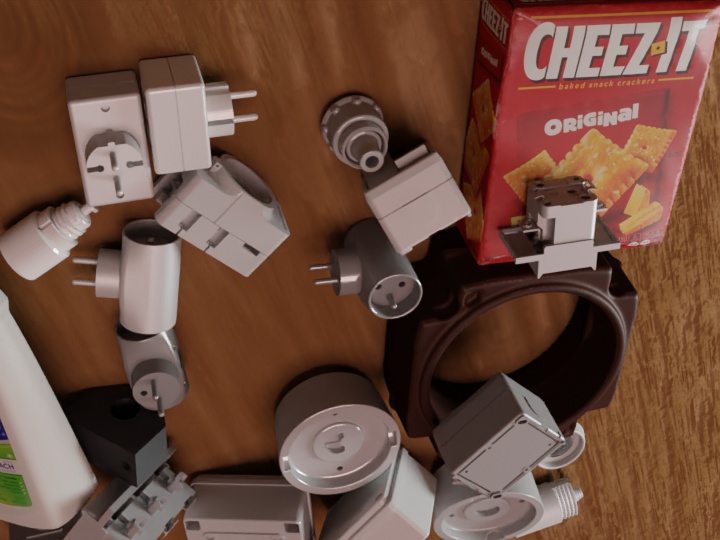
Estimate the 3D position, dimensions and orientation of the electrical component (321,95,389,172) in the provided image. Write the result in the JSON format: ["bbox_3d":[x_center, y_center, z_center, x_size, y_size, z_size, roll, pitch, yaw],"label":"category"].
[{"bbox_3d":[0.001,-0.094,0.781,0.048,0.062,0.048,-9,128,-12],"label":"electrical component"}]

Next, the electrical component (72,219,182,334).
[{"bbox_3d":[-0.176,0.003,0.808,0.079,0.043,0.077,5,119,-8],"label":"electrical component"}]

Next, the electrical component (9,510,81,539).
[{"bbox_3d":[-0.273,0.255,0.955,0.062,0.061,0.096,-11,128,-11],"label":"electrical component"}]

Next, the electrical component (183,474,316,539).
[{"bbox_3d":[-0.099,0.243,0.989,0.109,0.056,0.108,0,128,6],"label":"electrical component"}]

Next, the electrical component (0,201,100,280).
[{"bbox_3d":[-0.222,-0.026,0.773,0.078,0.040,0.040,-33,129,8],"label":"electrical component"}]

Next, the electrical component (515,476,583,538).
[{"bbox_3d":[0.192,0.243,1.113,0.081,0.043,0.043,-18,129,-5],"label":"electrical component"}]

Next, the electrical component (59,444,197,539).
[{"bbox_3d":[-0.190,0.206,0.898,0.063,0.121,0.078,40,110,1],"label":"electrical component"}]

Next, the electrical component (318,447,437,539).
[{"bbox_3d":[0.015,0.235,1.001,0.056,0.108,0.108,41,108,-5],"label":"electrical component"}]

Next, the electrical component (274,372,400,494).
[{"bbox_3d":[-0.024,0.139,0.951,0.108,0.060,0.108,-9,128,-12],"label":"electrical component"}]

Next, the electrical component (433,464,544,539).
[{"bbox_3d":[0.121,0.217,1.054,0.108,0.060,0.108,-5,141,-4],"label":"electrical component"}]

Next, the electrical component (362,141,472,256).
[{"bbox_3d":[0.038,-0.060,0.809,0.062,0.096,0.061,-30,102,5],"label":"electrical component"}]

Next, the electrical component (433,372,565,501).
[{"bbox_3d":[0.107,0.139,0.884,0.096,0.061,0.062,-44,127,16],"label":"electrical component"}]

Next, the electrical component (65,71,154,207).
[{"bbox_3d":[-0.167,-0.079,0.727,0.047,0.075,0.083,-9,128,-12],"label":"electrical component"}]

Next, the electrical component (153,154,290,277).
[{"bbox_3d":[-0.100,-0.046,0.791,0.056,0.050,0.089,-44,127,17],"label":"electrical component"}]

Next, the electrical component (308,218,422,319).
[{"bbox_3d":[0.000,0.000,0.843,0.079,0.077,0.043,-6,128,-14],"label":"electrical component"}]

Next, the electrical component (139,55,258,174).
[{"bbox_3d":[-0.109,-0.109,0.742,0.077,0.047,0.065,-9,128,-12],"label":"electrical component"}]

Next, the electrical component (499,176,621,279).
[{"bbox_3d":[0.148,-0.034,0.796,0.081,0.042,0.063,-9,124,-9],"label":"electrical component"}]

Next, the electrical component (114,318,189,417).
[{"bbox_3d":[-0.162,0.081,0.849,0.043,0.079,0.077,-13,129,-6],"label":"electrical component"}]

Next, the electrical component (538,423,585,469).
[{"bbox_3d":[0.181,0.153,1.032,0.078,0.057,0.058,-30,129,5],"label":"electrical component"}]
